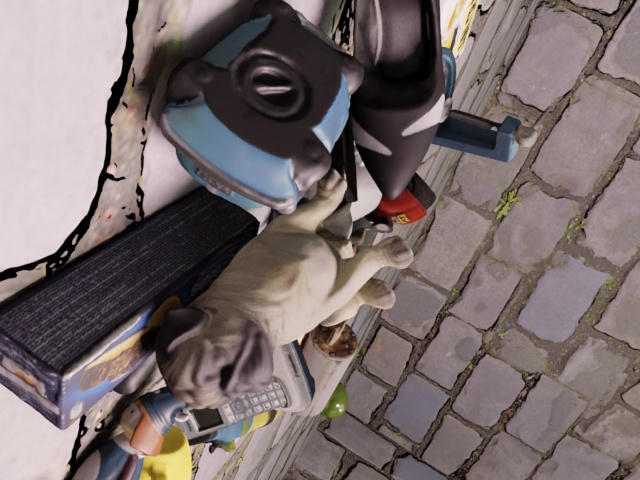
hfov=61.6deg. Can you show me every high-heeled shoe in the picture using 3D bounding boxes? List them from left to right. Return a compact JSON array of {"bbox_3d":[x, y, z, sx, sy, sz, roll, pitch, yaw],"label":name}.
[{"bbox_3d":[0.062,-0.168,0.430,0.145,0.086,0.248,65,23,-74],"label":"high-heeled shoe"}]

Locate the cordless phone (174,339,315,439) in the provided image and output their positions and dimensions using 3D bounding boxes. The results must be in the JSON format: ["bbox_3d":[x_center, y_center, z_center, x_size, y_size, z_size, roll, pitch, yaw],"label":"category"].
[{"bbox_3d":[-0.109,0.153,0.631,0.089,0.184,0.146,-123,-166,-66],"label":"cordless phone"}]

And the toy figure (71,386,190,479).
[{"bbox_3d":[-0.181,0.201,0.508,0.154,0.064,0.057,-57,152,-11],"label":"toy figure"}]

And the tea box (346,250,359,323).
[{"bbox_3d":[0.017,0.091,0.944,0.068,0.098,0.169,-34,152,-62],"label":"tea box"}]

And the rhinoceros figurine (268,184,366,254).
[{"bbox_3d":[-0.007,0.000,0.627,0.073,0.112,0.190,-56,156,-53],"label":"rhinoceros figurine"}]

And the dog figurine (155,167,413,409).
[{"bbox_3d":[-0.041,0.055,0.425,0.190,0.121,0.172,-39,158,-22],"label":"dog figurine"}]

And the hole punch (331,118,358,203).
[{"bbox_3d":[-0.012,-0.096,0.505,0.142,0.092,0.115,31,59,-75],"label":"hole punch"}]

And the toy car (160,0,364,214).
[{"bbox_3d":[-0.044,-0.084,0.374,0.103,0.109,0.162,-39,-159,54],"label":"toy car"}]

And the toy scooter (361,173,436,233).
[{"bbox_3d":[0.090,-0.066,0.833,0.135,0.184,0.075,-41,126,8],"label":"toy scooter"}]

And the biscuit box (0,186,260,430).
[{"bbox_3d":[-0.122,0.033,0.380,0.203,0.063,0.059,-44,161,-50],"label":"biscuit box"}]

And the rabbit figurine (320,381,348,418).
[{"bbox_3d":[-0.024,0.273,1.006,0.121,0.170,0.159,-62,166,7],"label":"rabbit figurine"}]

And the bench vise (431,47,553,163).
[{"bbox_3d":[0.145,-0.144,0.662,0.129,0.241,0.223,-51,148,-23],"label":"bench vise"}]

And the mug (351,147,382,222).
[{"bbox_3d":[0.023,-0.063,0.685,0.107,0.081,0.109,-34,155,-43],"label":"mug"}]

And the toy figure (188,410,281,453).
[{"bbox_3d":[-0.118,0.238,0.745,0.082,0.089,0.180,-70,161,2],"label":"toy figure"}]

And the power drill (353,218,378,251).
[{"bbox_3d":[0.117,-0.061,1.035,0.207,0.086,0.231,-48,164,-55],"label":"power drill"}]

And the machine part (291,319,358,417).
[{"bbox_3d":[-0.002,0.205,0.851,0.079,0.079,0.243,-45,162,-48],"label":"machine part"}]
